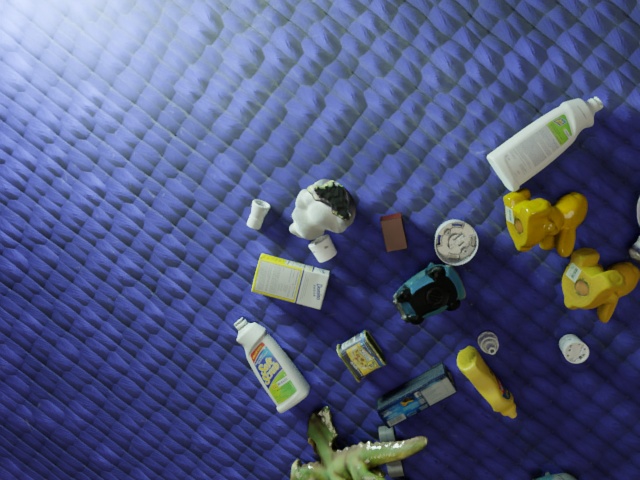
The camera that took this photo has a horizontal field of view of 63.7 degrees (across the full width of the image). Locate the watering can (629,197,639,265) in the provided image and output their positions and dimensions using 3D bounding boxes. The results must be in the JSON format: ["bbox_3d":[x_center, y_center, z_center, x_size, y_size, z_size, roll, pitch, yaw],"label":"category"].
[{"bbox_3d":[0.824,0.009,1.102,0.348,0.105,0.222,30,105,0],"label":"watering can"}]

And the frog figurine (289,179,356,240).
[{"bbox_3d":[0.004,-0.061,1.203,0.137,0.125,0.156,26,141,-9],"label":"frog figurine"}]

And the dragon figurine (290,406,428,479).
[{"bbox_3d":[0.062,0.530,1.291,0.245,0.123,0.405,44,111,14],"label":"dragon figurine"}]
